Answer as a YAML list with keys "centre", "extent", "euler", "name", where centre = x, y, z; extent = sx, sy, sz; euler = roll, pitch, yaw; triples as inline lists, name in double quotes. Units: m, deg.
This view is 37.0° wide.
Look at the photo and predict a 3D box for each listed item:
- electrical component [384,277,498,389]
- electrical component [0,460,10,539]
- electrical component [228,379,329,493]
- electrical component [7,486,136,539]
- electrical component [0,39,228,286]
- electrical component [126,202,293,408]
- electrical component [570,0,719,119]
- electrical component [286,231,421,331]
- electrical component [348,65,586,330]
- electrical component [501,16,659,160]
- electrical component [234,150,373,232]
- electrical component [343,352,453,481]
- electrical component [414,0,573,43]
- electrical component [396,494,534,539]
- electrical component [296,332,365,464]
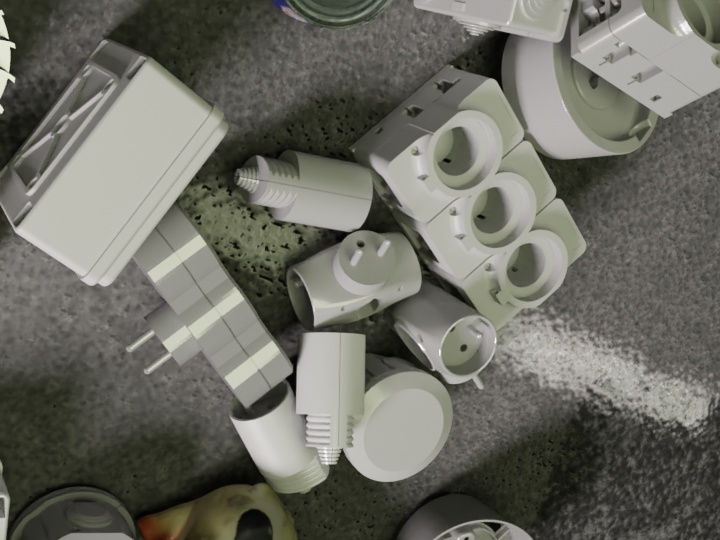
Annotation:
- centre: [0.061, 0.050, 0.722]
  extent: [0.044, 0.077, 0.079]
  euler: [-39, 121, -10]
  name: "electrical component"
- centre: [-0.261, 0.164, 0.608]
  extent: [0.109, 0.056, 0.108]
  euler: [2, 107, -28]
  name: "electrical component"
- centre: [-0.051, 0.115, 0.707]
  extent: [0.043, 0.043, 0.081]
  euler: [-31, 119, -15]
  name: "electrical component"
- centre: [-0.174, 0.179, 0.662]
  extent: [0.080, 0.051, 0.080]
  euler: [-9, 112, -24]
  name: "electrical component"
- centre: [-0.134, -0.060, 0.564]
  extent: [0.056, 0.109, 0.108]
  euler: [38, 88, -30]
  name: "electrical component"
- centre: [-0.104, 0.033, 0.645]
  extent: [0.074, 0.052, 0.138]
  euler: [-38, 120, -11]
  name: "electrical component"
- centre: [0.183, -0.185, 0.664]
  extent: [0.089, 0.062, 0.150]
  euler: [24, 57, -32]
  name: "electrical component"
- centre: [0.000, 0.000, 0.677]
  extent: [0.077, 0.079, 0.043]
  euler: [-19, 74, -21]
  name: "electrical component"
- centre: [0.076, -0.045, 0.706]
  extent: [0.089, 0.062, 0.150]
  euler: [-41, 121, -9]
  name: "electrical component"
- centre: [0.139, -0.124, 0.703]
  extent: [0.108, 0.060, 0.108]
  euler: [6, 81, -38]
  name: "electrical component"
- centre: [-0.038, -0.050, 0.655]
  extent: [0.081, 0.043, 0.043]
  euler: [8, 104, -29]
  name: "electrical component"
- centre: [0.018, 0.099, 0.733]
  extent: [0.080, 0.051, 0.080]
  euler: [-9, 112, -24]
  name: "electrical component"
- centre: [0.083, -0.188, 0.638]
  extent: [0.048, 0.100, 0.099]
  euler: [0, 108, -41]
  name: "electrical component"
- centre: [0.076, 0.218, 0.798]
  extent: [0.099, 0.064, 0.099]
  euler: [-9, 112, -25]
  name: "electrical component"
- centre: [-0.019, 0.081, 0.678]
  extent: [0.043, 0.043, 0.081]
  euler: [5, 81, -29]
  name: "electrical component"
